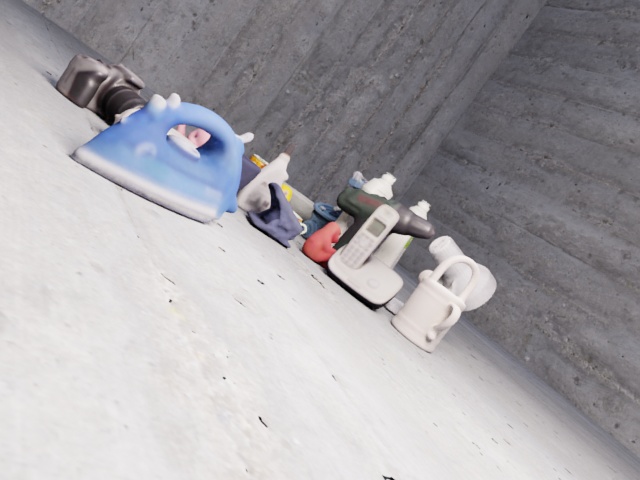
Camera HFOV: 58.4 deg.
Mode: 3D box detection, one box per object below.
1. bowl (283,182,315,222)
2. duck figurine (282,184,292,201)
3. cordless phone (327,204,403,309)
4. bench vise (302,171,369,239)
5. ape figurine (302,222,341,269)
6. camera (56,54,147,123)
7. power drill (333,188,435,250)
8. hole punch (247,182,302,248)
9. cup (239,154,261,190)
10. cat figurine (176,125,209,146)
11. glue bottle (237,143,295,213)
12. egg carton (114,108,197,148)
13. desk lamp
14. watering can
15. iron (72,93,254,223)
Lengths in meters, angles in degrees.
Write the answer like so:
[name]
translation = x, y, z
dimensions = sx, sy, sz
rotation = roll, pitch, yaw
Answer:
[bowl]
translation = -0.073, -0.105, 1.743
dimensions = 0.167, 0.074, 0.167
rotation = 36, 5, -3
[duck figurine]
translation = -0.099, -0.094, 1.401
dimensions = 0.077, 0.086, 0.105
rotation = 38, 5, 24
[cordless phone]
translation = 0.117, 0.031, 1.138
dimensions = 0.147, 0.185, 0.094
rotation = 37, 5, 15
[bench vise]
translation = 0.058, -0.074, 1.521
dimensions = 0.121, 0.219, 0.208
rotation = 38, 5, 17
[ape figurine]
translation = 0.011, 0.004, 1.204
dimensions = 0.076, 0.092, 0.077
rotation = 34, 6, -28
[camera]
translation = -0.367, -0.261, 1.032
dimensions = 0.136, 0.101, 0.144
rotation = 39, 6, 28
[power drill]
translation = 0.105, -0.003, 1.243
dimensions = 0.229, 0.208, 0.076
rotation = 39, 5, 27
[hole punch]
translation = -0.077, -0.051, 1.119
dimensions = 0.101, 0.091, 0.108
rotation = 34, 5, -22
[cup]
translation = -0.188, -0.136, 1.130
dimensions = 0.118, 0.095, 0.091
rotation = 35, 5, -14
[cat figurine]
translation = -0.238, -0.181, 1.079
dimensions = 0.127, 0.117, 0.067
rotation = 39, 6, 31
[glue bottle]
translation = -0.103, -0.130, 1.197
dimensions = 0.078, 0.173, 0.037
rotation = 33, 6, -33
[egg carton]
translation = -0.257, -0.148, 0.921
dimensions = 0.107, 0.069, 0.151
rotation = 40, 6, 33
[desk lamp]
translation = 0.275, 0.110, 1.322
dimensions = 0.204, 0.213, 0.117
rotation = 34, 5, -23
[watering can]
translation = 0.231, 0.111, 1.123
dimensions = 0.101, 0.194, 0.172
rotation = 32, 6, -41
[iron]
translation = -0.185, -0.122, 0.751
dimensions = 0.118, 0.141, 0.259
rotation = 38, 5, 25
